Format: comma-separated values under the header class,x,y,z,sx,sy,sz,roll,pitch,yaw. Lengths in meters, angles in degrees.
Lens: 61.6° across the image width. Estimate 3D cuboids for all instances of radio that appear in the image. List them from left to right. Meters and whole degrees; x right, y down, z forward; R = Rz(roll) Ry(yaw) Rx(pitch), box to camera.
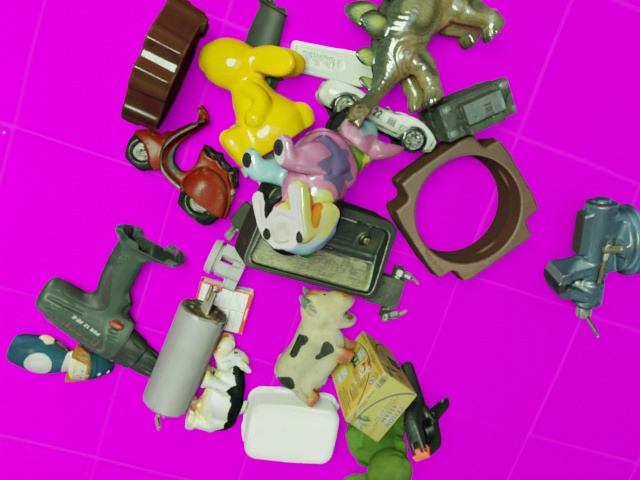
class,x,y,z,sx,sy,sz,roll,pitch,yaw
radio,-0.002,-0.002,0.825,0.229,0.073,0.131,17,101,-27

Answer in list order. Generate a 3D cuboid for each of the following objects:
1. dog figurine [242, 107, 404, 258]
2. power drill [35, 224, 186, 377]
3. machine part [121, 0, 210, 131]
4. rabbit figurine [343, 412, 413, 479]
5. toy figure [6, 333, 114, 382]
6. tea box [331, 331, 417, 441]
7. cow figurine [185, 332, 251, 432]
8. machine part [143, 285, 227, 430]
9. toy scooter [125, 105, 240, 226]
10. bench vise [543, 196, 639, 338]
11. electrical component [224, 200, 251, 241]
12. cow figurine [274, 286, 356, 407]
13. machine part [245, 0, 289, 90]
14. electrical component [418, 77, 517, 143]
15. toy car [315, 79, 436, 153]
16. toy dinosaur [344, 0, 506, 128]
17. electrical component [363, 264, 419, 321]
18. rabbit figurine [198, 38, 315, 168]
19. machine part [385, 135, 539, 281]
class,x,y,z,sx,sy,sz,roll,pitch,yaw
dog figurine,0.020,-0.083,0.727,0.219,0.108,0.191,-13,87,-38
power drill,-0.296,0.092,0.837,0.232,0.086,0.207,33,103,-20
machine part,-0.208,-0.233,0.723,0.056,0.179,0.179,25,98,-16
rabbit figurine,0.093,0.360,0.892,0.121,0.170,0.159,25,97,-11
toy figure,-0.409,0.191,0.852,0.154,0.058,0.064,19,137,-12
tea box,0.080,0.227,0.861,0.068,0.170,0.098,36,97,-13
cow figurine,-0.154,0.236,0.886,0.098,0.068,0.167,20,102,-17
machine part,-0.210,0.181,0.832,0.079,0.079,0.243,21,100,-11
toy scooter,-0.186,-0.119,0.804,0.184,0.075,0.135,43,93,-9
bench vise,0.514,0.034,0.901,0.241,0.129,0.223,-2,101,0
electrical component,-0.107,-0.028,0.858,0.063,0.021,0.094,41,94,-14
cow figurine,-0.007,0.161,0.879,0.127,0.085,0.195,33,104,-3
machine part,-0.085,-0.281,0.794,0.084,0.039,0.138,17,113,-2
electrical component,0.222,-0.195,0.807,0.115,0.134,0.058,-27,105,-3
toy car,0.087,-0.186,0.821,0.202,0.073,0.056,23,99,-11
toy dinosaur,0.163,-0.345,0.757,0.198,0.105,0.471,41,75,-17
electrical component,0.115,0.083,0.898,0.078,0.045,0.102,21,99,-13
rabbit figurine,-0.096,-0.209,0.753,0.162,0.122,0.173,-31,99,19
machine part,0.224,-0.054,0.863,0.201,0.087,0.201,-35,106,2
